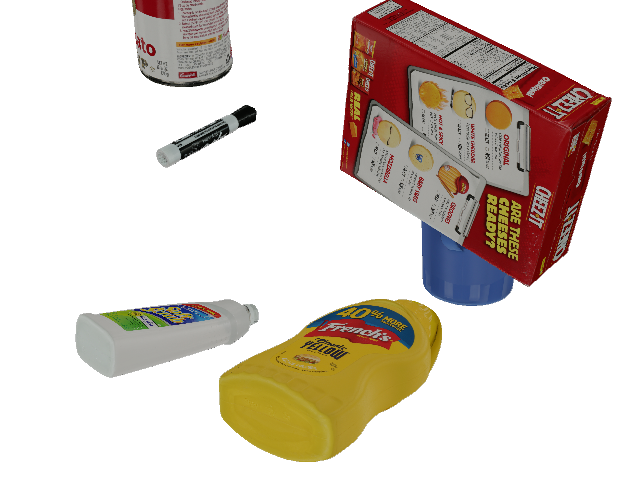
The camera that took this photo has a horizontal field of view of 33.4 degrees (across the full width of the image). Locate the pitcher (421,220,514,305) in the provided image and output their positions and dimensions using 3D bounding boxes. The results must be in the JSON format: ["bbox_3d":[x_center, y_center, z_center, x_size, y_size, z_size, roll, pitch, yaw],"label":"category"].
[{"bbox_3d":[0.173,-0.048,1.231,0.149,0.243,0.145,-9,24,-21],"label":"pitcher"}]

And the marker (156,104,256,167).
[{"bbox_3d":[-0.107,-0.103,1.034,0.120,0.020,0.020,-34,21,-37],"label":"marker"}]

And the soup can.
[{"bbox_3d":[-0.093,-0.164,0.721,0.068,0.102,0.068,1,37,-1],"label":"soup can"}]

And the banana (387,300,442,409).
[{"bbox_3d":[0.079,0.104,0.994,0.070,0.037,0.197,-22,17,19],"label":"banana"}]

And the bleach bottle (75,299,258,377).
[{"bbox_3d":[-0.196,0.119,1.442,0.250,0.068,0.103,-11,25,-40],"label":"bleach bottle"}]

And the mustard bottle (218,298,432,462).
[{"bbox_3d":[0.023,0.086,0.755,0.096,0.058,0.191,13,25,34],"label":"mustard bottle"}]

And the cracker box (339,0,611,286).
[{"bbox_3d":[0.120,-0.087,0.891,0.214,0.164,0.072,33,50,28],"label":"cracker box"}]
